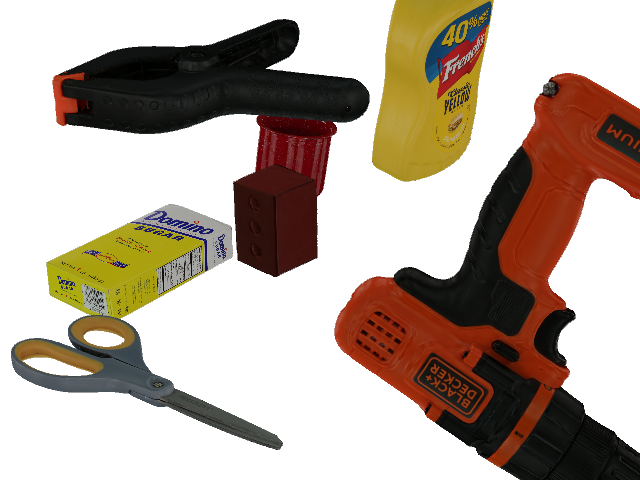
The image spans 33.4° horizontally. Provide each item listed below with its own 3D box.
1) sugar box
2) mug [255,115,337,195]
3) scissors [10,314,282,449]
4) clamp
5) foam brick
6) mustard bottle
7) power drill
[{"bbox_3d":[-0.181,0.019,1.092,0.093,0.048,0.175,20,36,31],"label":"sugar box"},{"bbox_3d":[-0.028,-0.102,1.241,0.093,0.081,0.117,16,26,16],"label":"mug"},{"bbox_3d":[-0.108,0.089,0.716,0.202,0.016,0.096,11,27,12],"label":"scissors"},{"bbox_3d":[-0.068,-0.096,0.618,0.171,0.039,0.120,-4,26,-14],"label":"clamp"},{"bbox_3d":[-0.038,-0.018,0.925,0.051,0.078,0.053,-23,32,-39],"label":"foam brick"},{"bbox_3d":[0.086,-0.142,0.781,0.058,0.192,0.096,32,47,30],"label":"mustard bottle"},{"bbox_3d":[0.124,0.028,0.527,0.184,0.188,0.057,33,10,5],"label":"power drill"}]
